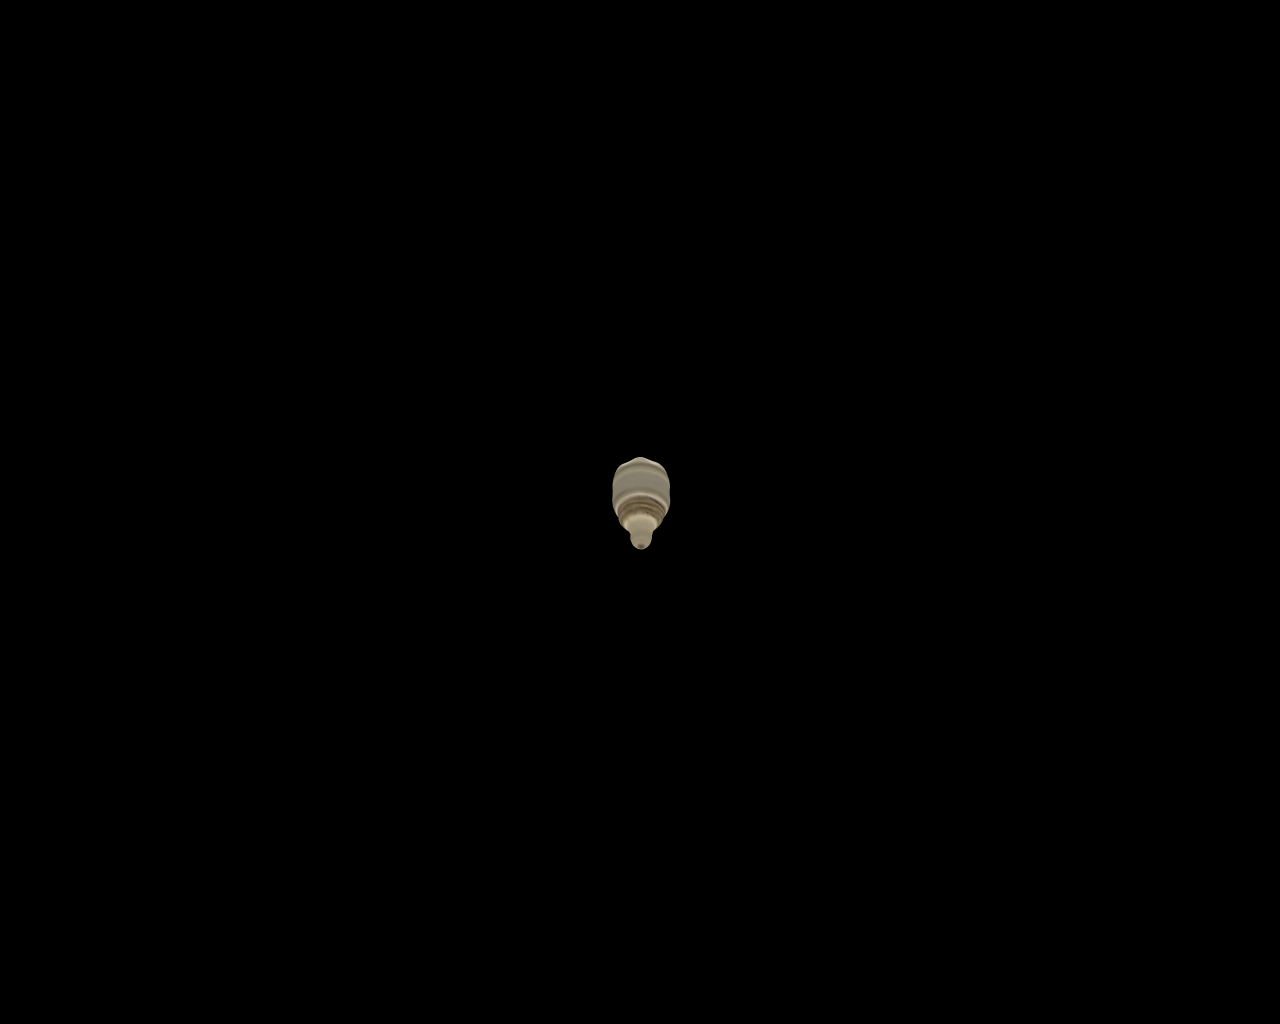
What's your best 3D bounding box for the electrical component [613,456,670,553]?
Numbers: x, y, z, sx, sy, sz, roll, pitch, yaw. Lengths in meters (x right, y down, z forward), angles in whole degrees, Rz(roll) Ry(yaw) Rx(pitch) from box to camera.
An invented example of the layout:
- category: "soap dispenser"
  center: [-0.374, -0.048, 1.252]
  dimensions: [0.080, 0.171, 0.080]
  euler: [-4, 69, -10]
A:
- category: "electrical component"
  center: [0.001, -0.003, 0.650]
  dimensions: [0.035, 0.061, 0.035]
  euler: [0, -40, 0]
